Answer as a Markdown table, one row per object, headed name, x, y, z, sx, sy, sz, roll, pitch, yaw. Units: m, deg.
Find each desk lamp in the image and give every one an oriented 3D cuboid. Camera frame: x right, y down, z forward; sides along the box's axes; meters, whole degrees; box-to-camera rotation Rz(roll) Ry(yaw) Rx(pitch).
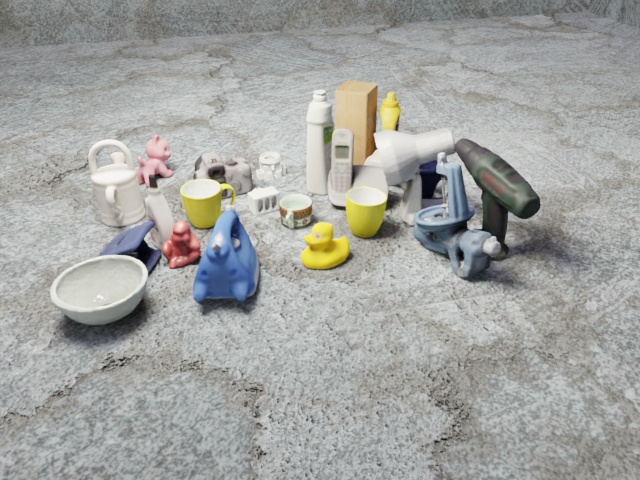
| name | x | y | z | sx | sy | sz | roll | pitch | yaw |
| --- | --- | --- | --- | --- | --- | --- | --- | --- | --- |
| desk lamp | 0.218 | -0.147 | 1.277 | 0.203 | 0.214 | 0.118 | -1 | 33 | 0 |

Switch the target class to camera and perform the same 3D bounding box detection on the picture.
| name | x | y | z | sx | sy | sz | roll | pitch | yaw |
| --- | --- | --- | --- | --- | --- | --- | --- | --- | --- |
| camera | -0.256 | -0.176 | 1.441 | 0.143 | 0.101 | 0.136 | -14 | 35 | -20 |

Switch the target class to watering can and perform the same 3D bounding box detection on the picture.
| name | x | y | z | sx | sy | sz | roll | pitch | yaw |
| --- | --- | --- | --- | --- | --- | --- | --- | --- | --- |
| watering can | -0.467 | -0.140 | 1.303 | 0.101 | 0.194 | 0.172 | -19 | 37 | -25 |

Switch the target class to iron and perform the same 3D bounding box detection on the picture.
| name | x | y | z | sx | sy | sz | roll | pitch | yaw |
| --- | --- | --- | --- | --- | --- | --- | --- | --- | --- |
| iron | -0.180 | 0.008 | 1.113 | 0.118 | 0.141 | 0.258 | -1 | 33 | 0 |

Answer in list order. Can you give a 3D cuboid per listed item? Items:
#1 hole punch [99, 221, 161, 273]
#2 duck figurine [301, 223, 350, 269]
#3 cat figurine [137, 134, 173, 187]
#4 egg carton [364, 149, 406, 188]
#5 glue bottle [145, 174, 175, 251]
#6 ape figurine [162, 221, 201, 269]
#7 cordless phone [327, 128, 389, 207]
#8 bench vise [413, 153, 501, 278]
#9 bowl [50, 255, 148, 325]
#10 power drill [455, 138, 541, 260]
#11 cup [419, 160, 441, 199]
| name | x | y | z | sx | sy | sz | roll | pitch | yaw |
| --- | --- | --- | --- | --- | --- | --- | --- | --- | --- |
| hole punch | -0.386 | 0.017 | 1.151 | 0.101 | 0.091 | 0.108 | 3 | 33 | 7 |
| duck figurine | 0.011 | 0.004 | 1.165 | 0.105 | 0.086 | 0.077 | -13 | 34 | -18 |
| cat figurine | -0.433 | -0.216 | 1.493 | 0.067 | 0.118 | 0.128 | 12 | 35 | 19 |
| egg carton | 0.189 | -0.185 | 1.472 | 0.150 | 0.069 | 0.107 | 15 | 36 | 24 |
| glue bottle | -0.336 | -0.059 | 1.192 | 0.077 | 0.173 | 0.037 | 27 | 42 | 37 |
| ape figurine | -0.281 | 0.003 | 1.169 | 0.077 | 0.092 | 0.076 | 8 | 34 | 14 |
| cordless phone | 0.090 | -0.168 | 1.341 | 0.147 | 0.185 | 0.094 | 1 | 33 | 4 |
| bench vise | 0.277 | -0.053 | 1.122 | 0.206 | 0.220 | 0.122 | 23 | 40 | 33 |
| bowl | -0.390 | 0.101 | 1.034 | 0.167 | 0.075 | 0.167 | -1 | 33 | 1 |
| power drill | 0.343 | -0.077 | 1.169 | 0.076 | 0.209 | 0.228 | -17 | 36 | -23 |
| cup | 0.263 | -0.142 | 1.379 | 0.117 | 0.095 | 0.092 | 14 | 35 | 22 |
